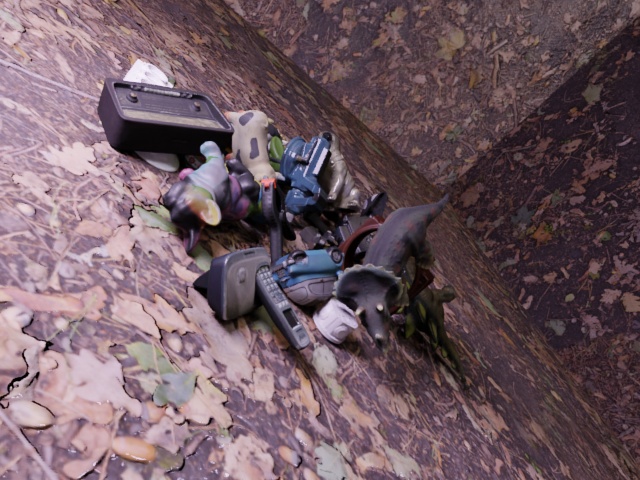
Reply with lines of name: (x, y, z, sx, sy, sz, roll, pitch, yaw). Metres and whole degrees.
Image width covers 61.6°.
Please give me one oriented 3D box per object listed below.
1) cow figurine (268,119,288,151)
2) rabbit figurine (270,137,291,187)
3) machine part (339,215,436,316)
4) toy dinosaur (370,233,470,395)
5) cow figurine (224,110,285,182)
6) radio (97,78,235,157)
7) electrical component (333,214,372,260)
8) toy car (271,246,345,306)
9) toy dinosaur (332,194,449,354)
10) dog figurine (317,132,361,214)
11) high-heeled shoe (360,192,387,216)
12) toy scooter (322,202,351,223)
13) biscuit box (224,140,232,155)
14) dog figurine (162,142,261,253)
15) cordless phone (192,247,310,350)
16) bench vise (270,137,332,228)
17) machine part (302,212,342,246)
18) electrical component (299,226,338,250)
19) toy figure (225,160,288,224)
cow figurine: (-0.143, -0.286, 1.488, 0.068, 0.098, 0.167, 49, 18, 27)
rabbit figurine: (-0.078, -0.204, 1.430, 0.159, 0.121, 0.170, 40, 25, -1)
machine part: (0.147, 0.059, 1.241, 0.201, 0.201, 0.087, 51, 18, 13)
toy dinosaur: (0.261, 0.170, 1.366, 0.471, 0.105, 0.198, 53, 39, -4)
cow figurine: (-0.145, -0.190, 1.200, 0.127, 0.194, 0.085, 9, 15, 35)
radio: (-0.290, -0.228, 1.013, 0.229, 0.073, 0.131, -2, 49, -44)
electrical component: (0.099, -0.007, 1.426, 0.134, 0.058, 0.115, -7, 66, -40)
toy car: (-0.019, 0.073, 1.030, 0.161, 0.109, 0.103, -3, 72, -50)
toy dinosaur: (0.151, 0.019, 1.060, 0.131, 0.405, 0.192, 20, -21, 21)
dog figurine: (0.051, -0.174, 1.404, 0.172, 0.121, 0.190, 23, 70, -53)
high-heeled shoe: (0.152, -0.050, 1.555, 0.086, 0.145, 0.249, 39, 19, -18)
toy scooter: (0.035, -0.112, 1.546, 0.135, 0.075, 0.184, 22, 34, -48)
biscuit box: (-0.250, -0.244, 1.234, 0.059, 0.063, 0.202, 54, 21, 19)
dog figurine: (-0.185, -0.059, 0.945, 0.191, 0.108, 0.219, 37, 25, -32)
cordless phone: (-0.095, 0.105, 0.835, 0.184, 0.089, 0.146, 54, 20, 9)
bench vise: (-0.082, -0.158, 1.300, 0.241, 0.223, 0.129, 21, 5, 22)
machine part: (-0.002, -0.042, 1.388, 0.139, 0.039, 0.084, 51, 12, 18)
electrical component: (-0.004, -0.004, 1.294, 0.078, 0.045, 0.102, 53, 20, 14)
toy figure: (-0.150, -0.093, 1.115, 0.180, 0.082, 0.089, 40, 18, -24)
